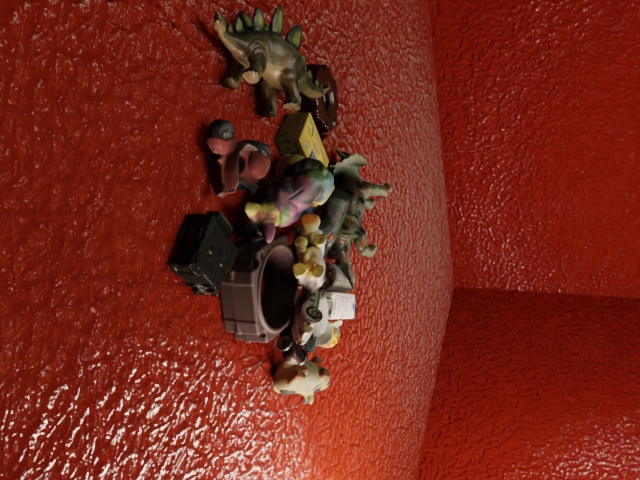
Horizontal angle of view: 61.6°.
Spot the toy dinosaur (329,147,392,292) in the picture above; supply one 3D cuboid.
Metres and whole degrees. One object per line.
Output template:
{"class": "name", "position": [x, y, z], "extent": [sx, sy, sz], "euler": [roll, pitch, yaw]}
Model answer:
{"class": "toy dinosaur", "position": [0.076, -0.077, 1.483], "extent": [0.192, 0.131, 0.405], "euler": [20, 70, -23]}

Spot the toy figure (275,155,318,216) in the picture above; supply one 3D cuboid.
{"class": "toy figure", "position": [-0.046, -0.129, 1.271], "extent": [0.180, 0.089, 0.082], "euler": [65, 28, -48]}

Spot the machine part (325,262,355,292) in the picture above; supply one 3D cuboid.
{"class": "machine part", "position": [0.040, 0.106, 1.519], "extent": [0.243, 0.079, 0.079], "euler": [16, 77, -67]}

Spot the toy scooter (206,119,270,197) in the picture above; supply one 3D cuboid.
{"class": "toy scooter", "position": [-0.158, -0.136, 1.019], "extent": [0.183, 0.075, 0.135], "euler": [24, 70, -63]}

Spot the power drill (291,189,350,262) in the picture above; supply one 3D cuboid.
{"class": "power drill", "position": [-0.003, -0.004, 1.336], "extent": [0.207, 0.086, 0.231], "euler": [-34, 152, -56]}

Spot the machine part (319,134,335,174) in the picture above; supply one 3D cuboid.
{"class": "machine part", "position": [0.005, -0.210, 1.425], "extent": [0.039, 0.084, 0.138], "euler": [-3, 85, -33]}

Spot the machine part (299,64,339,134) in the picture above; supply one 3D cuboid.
{"class": "machine part", "position": [-0.001, -0.369, 1.408], "extent": [0.179, 0.056, 0.179], "euler": [0, 90, -67]}

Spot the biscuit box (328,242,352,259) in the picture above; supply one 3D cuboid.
{"class": "biscuit box", "position": [0.070, -0.040, 1.601], "extent": [0.062, 0.059, 0.203], "euler": [63, 37, -47]}

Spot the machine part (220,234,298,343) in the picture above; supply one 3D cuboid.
{"class": "machine part", "position": [-0.119, 0.096, 1.117], "extent": [0.201, 0.087, 0.200], "euler": [-31, 121, -62]}

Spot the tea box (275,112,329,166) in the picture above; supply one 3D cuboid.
{"class": "tea box", "position": [-0.040, -0.215, 1.307], "extent": [0.169, 0.068, 0.098], "euler": [64, 35, -51]}

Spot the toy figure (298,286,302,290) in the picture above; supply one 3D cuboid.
{"class": "toy figure", "position": [-0.044, 0.094, 1.336], "extent": [0.058, 0.064, 0.154], "euler": [-52, 158, 16]}

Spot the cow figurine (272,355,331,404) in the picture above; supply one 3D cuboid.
{"class": "cow figurine", "position": [-0.041, 0.341, 1.306], "extent": [0.194, 0.127, 0.086], "euler": [19, 34, -53]}

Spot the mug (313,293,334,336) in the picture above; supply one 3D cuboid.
{"class": "mug", "position": [-0.008, 0.173, 1.346], "extent": [0.109, 0.081, 0.107], "euler": [-16, 129, -28]}

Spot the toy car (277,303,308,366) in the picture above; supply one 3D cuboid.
{"class": "toy car", "position": [-0.071, 0.193, 1.236], "extent": [0.089, 0.053, 0.202], "euler": [49, 24, -45]}

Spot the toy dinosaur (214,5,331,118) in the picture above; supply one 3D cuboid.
{"class": "toy dinosaur", "position": [-0.085, -0.366, 1.131], "extent": [0.471, 0.105, 0.198], "euler": [21, 72, -65]}

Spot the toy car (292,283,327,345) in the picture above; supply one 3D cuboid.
{"class": "toy car", "position": [-0.026, 0.154, 1.202], "extent": [0.202, 0.056, 0.073], "euler": [-78, -170, -63]}

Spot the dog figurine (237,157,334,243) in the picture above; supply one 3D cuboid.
{"class": "dog figurine", "position": [-0.075, -0.075, 1.099], "extent": [0.108, 0.191, 0.219], "euler": [57, 24, -11]}

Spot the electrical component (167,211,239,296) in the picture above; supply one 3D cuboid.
{"class": "electrical component", "position": [-0.201, 0.017, 0.949], "extent": [0.114, 0.058, 0.134], "euler": [63, 36, -53]}

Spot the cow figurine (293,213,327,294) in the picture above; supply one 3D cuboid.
{"class": "cow figurine", "position": [-0.017, 0.029, 1.176], "extent": [0.098, 0.068, 0.167], "euler": [82, 9, -58]}
